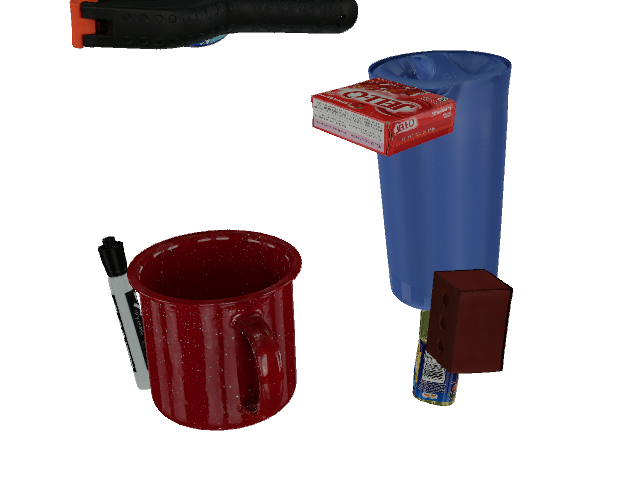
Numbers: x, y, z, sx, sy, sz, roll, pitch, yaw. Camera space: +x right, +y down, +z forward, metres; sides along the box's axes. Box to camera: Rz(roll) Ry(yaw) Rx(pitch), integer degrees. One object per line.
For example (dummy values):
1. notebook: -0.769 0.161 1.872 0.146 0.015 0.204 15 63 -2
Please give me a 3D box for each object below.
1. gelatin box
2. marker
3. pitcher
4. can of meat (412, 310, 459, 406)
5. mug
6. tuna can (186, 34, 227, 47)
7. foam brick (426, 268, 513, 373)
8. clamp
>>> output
1. gelatin box: 0.048 -0.098 0.828 0.073 0.030 0.089 -21 32 -35
2. marker: -0.144 0.055 0.802 0.020 0.121 0.020 -11 18 3
3. pitcher: 0.122 -0.063 1.050 0.149 0.243 0.145 -14 25 -23
4. can of meat: 0.144 0.141 1.295 0.057 0.084 0.102 8 21 4
5. mug: -0.049 0.053 0.572 0.093 0.081 0.117 -15 27 -26
6. tuna can: -0.115 -0.212 0.943 0.086 0.086 0.034 0 -31 -13
7. foam brick: 0.127 0.069 0.916 0.051 0.078 0.053 -3 19 -20
8. clamp: -0.076 -0.147 0.663 0.171 0.039 0.120 -8 22 -25
